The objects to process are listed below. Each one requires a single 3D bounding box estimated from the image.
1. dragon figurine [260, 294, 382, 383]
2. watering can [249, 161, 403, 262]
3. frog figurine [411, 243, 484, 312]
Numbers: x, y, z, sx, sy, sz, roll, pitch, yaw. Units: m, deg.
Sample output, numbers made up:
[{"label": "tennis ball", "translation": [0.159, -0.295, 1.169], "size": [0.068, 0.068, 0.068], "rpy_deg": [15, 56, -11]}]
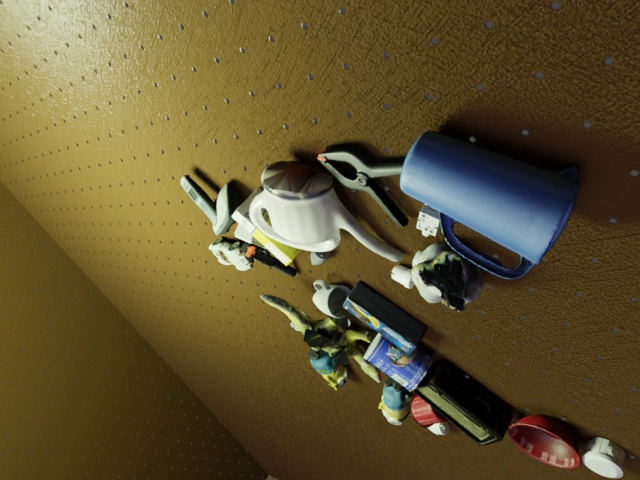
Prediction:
[{"label": "dragon figurine", "translation": [0.008, 0.273, 1.448], "size": [0.411, 0.124, 0.239], "rpy_deg": [32, 160, 3]}, {"label": "watering can", "translation": [0.003, -0.054, 1.081], "size": [0.348, 0.106, 0.219], "rpy_deg": [9, 137, 19]}, {"label": "frog figurine", "translation": [0.245, 0.070, 1.002], "size": [0.138, 0.123, 0.159], "rpy_deg": [21, 180, 13]}]
